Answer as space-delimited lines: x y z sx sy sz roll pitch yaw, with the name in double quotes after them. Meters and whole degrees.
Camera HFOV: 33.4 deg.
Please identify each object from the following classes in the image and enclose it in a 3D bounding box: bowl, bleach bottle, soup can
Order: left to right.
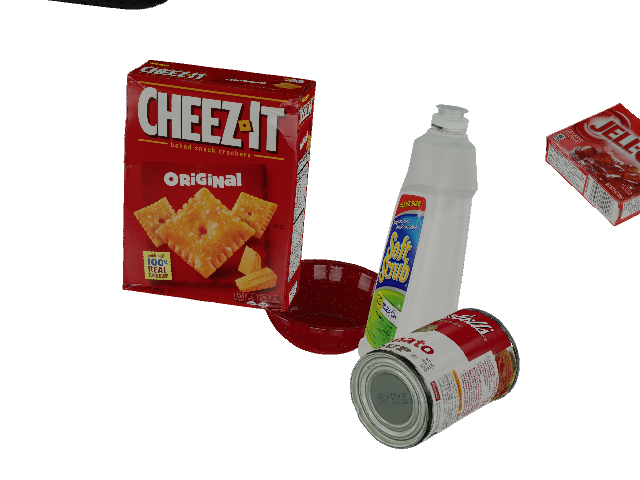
0.006 0.080 1.191 0.162 0.055 0.162 4 26 -2 "bowl"
0.092 0.004 0.948 0.068 0.251 0.103 3 18 -18 "bleach bottle"
0.076 0.091 0.712 0.069 0.068 0.102 0 13 44 "soup can"

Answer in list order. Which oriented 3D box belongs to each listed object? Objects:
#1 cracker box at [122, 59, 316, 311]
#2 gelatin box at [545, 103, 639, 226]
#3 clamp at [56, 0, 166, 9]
-0.097 -0.049 0.997 0.164 0.214 0.072 8 22 8 "cracker box"
0.228 -0.061 0.819 0.073 0.030 0.089 -24 51 -16 "gelatin box"
-0.086 -0.201 0.696 0.210 0.164 0.036 -32 -15 -10 "clamp"
